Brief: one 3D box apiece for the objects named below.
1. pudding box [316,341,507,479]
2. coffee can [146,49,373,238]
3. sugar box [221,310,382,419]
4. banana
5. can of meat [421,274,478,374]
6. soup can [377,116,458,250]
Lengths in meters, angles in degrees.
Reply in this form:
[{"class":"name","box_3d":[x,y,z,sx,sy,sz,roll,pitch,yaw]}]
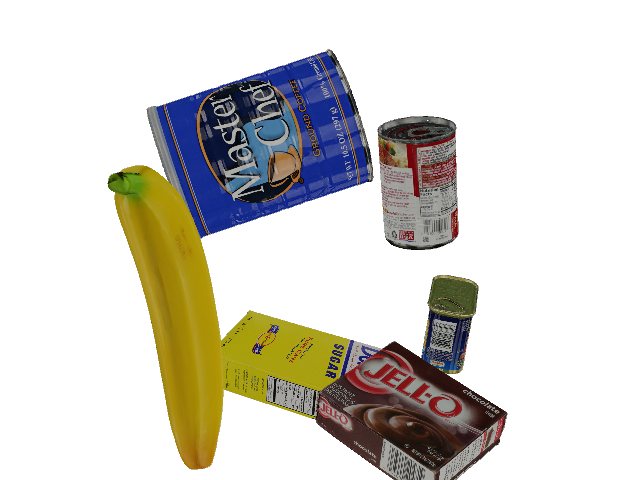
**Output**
[{"class":"pudding box","box_3d":[0.067,0.132,0.794,0.114,0.039,0.089,32,43,30]},{"class":"coffee can","box_3d":[-0.044,-0.070,0.782,0.140,0.103,0.103,-19,1,-4]},{"class":"sugar box","box_3d":[-0.010,0.126,1.031,0.176,0.048,0.093,12,30,19]},{"class":"banana","box_3d":[-0.084,0.034,0.588,0.037,0.198,0.069,0,33,18]},{"class":"can of meat","box_3d":[0.156,0.102,1.300,0.057,0.084,0.102,10,24,7]},{"class":"soup can","box_3d":[0.087,-0.051,0.937,0.068,0.102,0.068,-4,23,2]}]
